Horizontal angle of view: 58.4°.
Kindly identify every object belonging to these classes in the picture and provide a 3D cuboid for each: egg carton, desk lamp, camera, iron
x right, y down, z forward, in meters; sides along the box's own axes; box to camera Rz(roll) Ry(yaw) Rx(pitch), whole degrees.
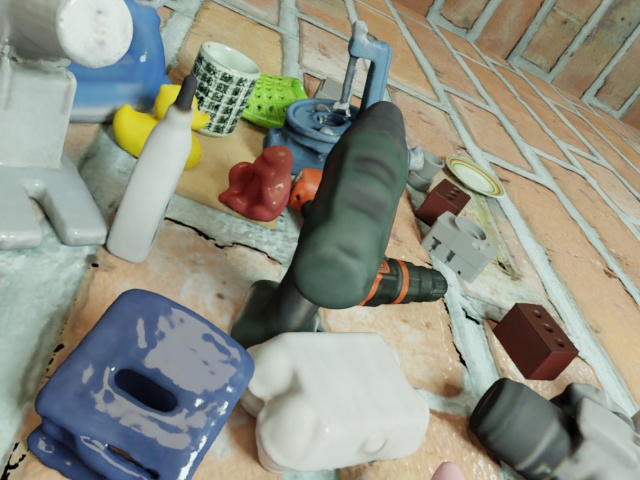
[{"bbox_3d":[0.012,0.126,0.446,0.151,0.069,0.107,6,39,-36],"label":"egg carton"},{"bbox_3d":[-0.229,-0.135,0.475,0.118,0.213,0.202,-7,47,-46],"label":"desk lamp"},{"bbox_3d":[0.217,0.174,0.523,0.136,0.100,0.143,36,31,9],"label":"camera"},{"bbox_3d":[-0.272,-0.215,0.624,0.118,0.141,0.259,41,32,17],"label":"iron"}]

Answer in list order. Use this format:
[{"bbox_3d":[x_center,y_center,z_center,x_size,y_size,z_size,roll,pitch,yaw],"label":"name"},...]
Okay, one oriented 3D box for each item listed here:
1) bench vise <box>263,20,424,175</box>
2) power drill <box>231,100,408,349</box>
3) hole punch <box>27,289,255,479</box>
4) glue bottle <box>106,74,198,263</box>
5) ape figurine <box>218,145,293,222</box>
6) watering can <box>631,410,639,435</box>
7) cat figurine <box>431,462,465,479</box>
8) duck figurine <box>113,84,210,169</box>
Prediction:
[{"bbox_3d":[0.053,-0.165,0.755,0.208,0.219,0.121,8,37,-33],"label":"bench vise"},{"bbox_3d":[0.004,0.002,0.484,0.076,0.208,0.229,26,31,-7],"label":"power drill"},{"bbox_3d":[-0.108,0.101,0.358,0.108,0.091,0.101,31,31,0],"label":"hole punch"},{"bbox_3d":[-0.136,-0.064,0.492,0.037,0.173,0.078,23,31,-12],"label":"glue bottle"},{"bbox_3d":[-0.061,-0.067,0.641,0.076,0.092,0.077,7,38,-34],"label":"ape figurine"},{"bbox_3d":[0.355,0.188,0.530,0.101,0.194,0.173,32,31,2],"label":"watering can"},{"bbox_3d":[0.071,0.204,0.338,0.067,0.117,0.128,32,31,3],"label":"cat figurine"},{"bbox_3d":[-0.175,-0.137,0.649,0.105,0.086,0.077,17,33,-21],"label":"duck figurine"}]
